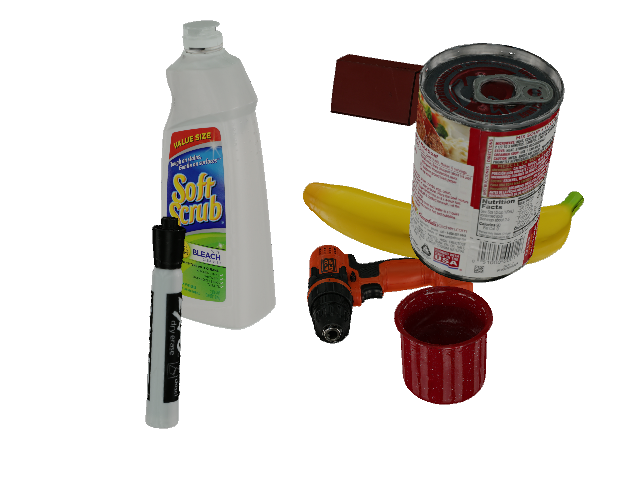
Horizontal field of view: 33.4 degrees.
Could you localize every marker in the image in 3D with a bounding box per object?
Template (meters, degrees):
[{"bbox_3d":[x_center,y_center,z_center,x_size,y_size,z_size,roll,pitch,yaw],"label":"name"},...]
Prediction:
[{"bbox_3d":[-0.088,0.047,0.607,0.020,0.121,0.020,4,10,-1],"label":"marker"}]

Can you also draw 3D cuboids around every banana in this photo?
[{"bbox_3d":[0.085,-0.010,0.731,0.198,0.037,0.069,4,27,0],"label":"banana"}]

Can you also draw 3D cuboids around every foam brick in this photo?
[{"bbox_3d":[0.054,-0.141,0.997,0.078,0.051,0.053,12,18,14],"label":"foam brick"}]

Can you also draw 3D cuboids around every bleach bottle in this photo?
[{"bbox_3d":[-0.093,-0.055,0.881,0.103,0.251,0.067,13,29,32],"label":"bleach bottle"}]

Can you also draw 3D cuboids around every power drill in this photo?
[{"bbox_3d":[0.078,0.057,1.230,0.187,0.057,0.184,-1,28,-1],"label":"power drill"}]

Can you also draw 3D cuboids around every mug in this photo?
[{"bbox_3d":[0.123,0.097,1.041,0.093,0.081,0.117,6,37,16],"label":"mug"}]

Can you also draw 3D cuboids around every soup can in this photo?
[{"bbox_3d":[0.080,-0.037,0.534,0.068,0.102,0.068,0,43,0],"label":"soup can"}]
